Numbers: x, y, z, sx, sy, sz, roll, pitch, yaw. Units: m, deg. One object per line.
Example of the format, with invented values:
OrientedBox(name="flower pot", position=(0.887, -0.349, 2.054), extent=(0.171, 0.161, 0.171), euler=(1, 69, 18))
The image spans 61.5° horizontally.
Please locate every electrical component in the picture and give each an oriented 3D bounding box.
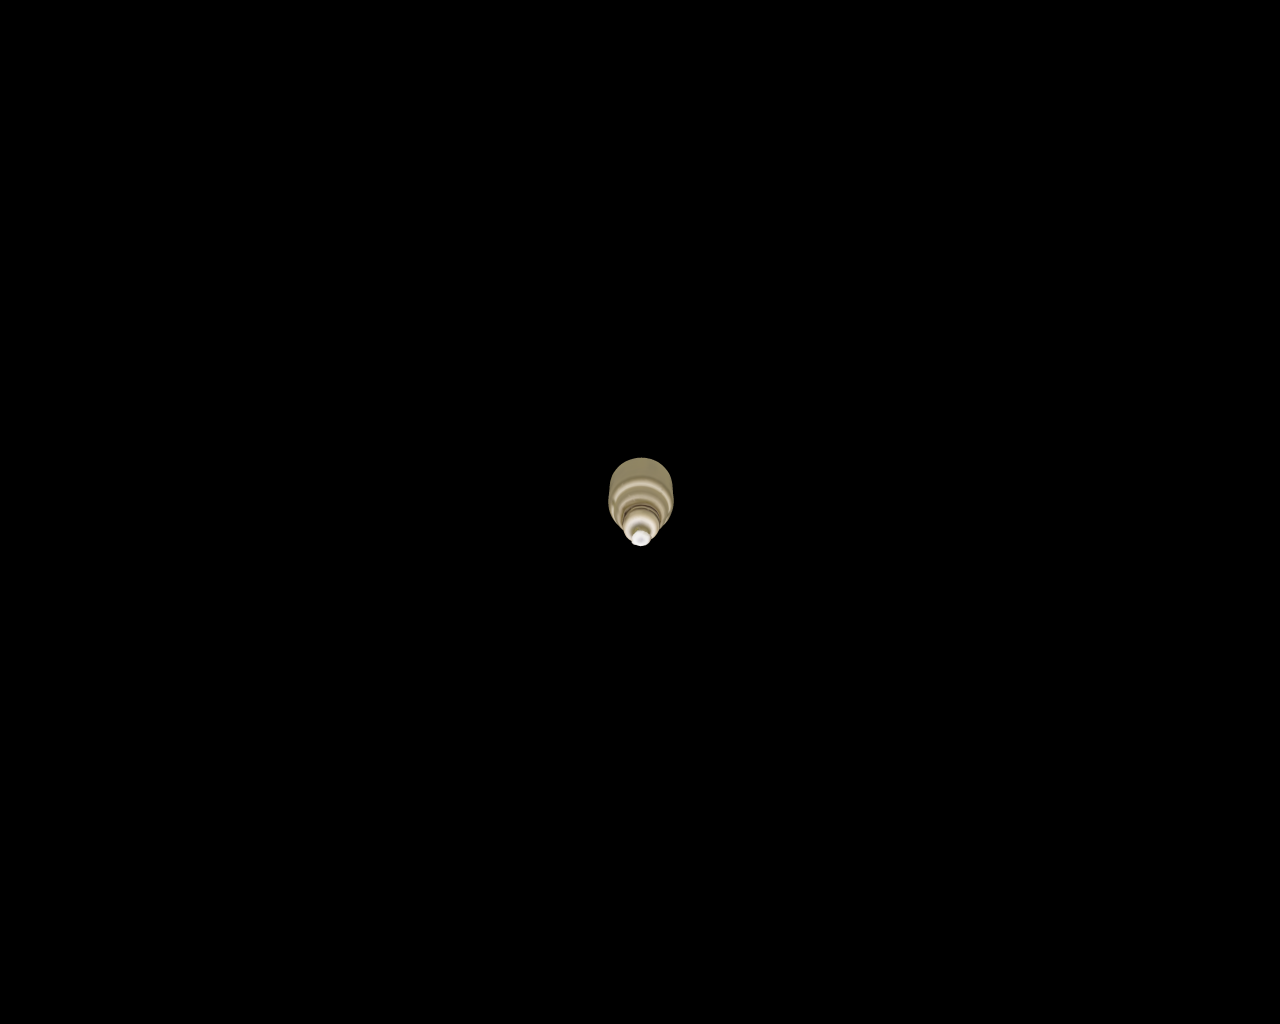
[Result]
OrientedBox(name="electrical component", position=(0.001, -0.003, 0.650), extent=(0.040, 0.040, 0.078), euler=(0, 28, 0))
